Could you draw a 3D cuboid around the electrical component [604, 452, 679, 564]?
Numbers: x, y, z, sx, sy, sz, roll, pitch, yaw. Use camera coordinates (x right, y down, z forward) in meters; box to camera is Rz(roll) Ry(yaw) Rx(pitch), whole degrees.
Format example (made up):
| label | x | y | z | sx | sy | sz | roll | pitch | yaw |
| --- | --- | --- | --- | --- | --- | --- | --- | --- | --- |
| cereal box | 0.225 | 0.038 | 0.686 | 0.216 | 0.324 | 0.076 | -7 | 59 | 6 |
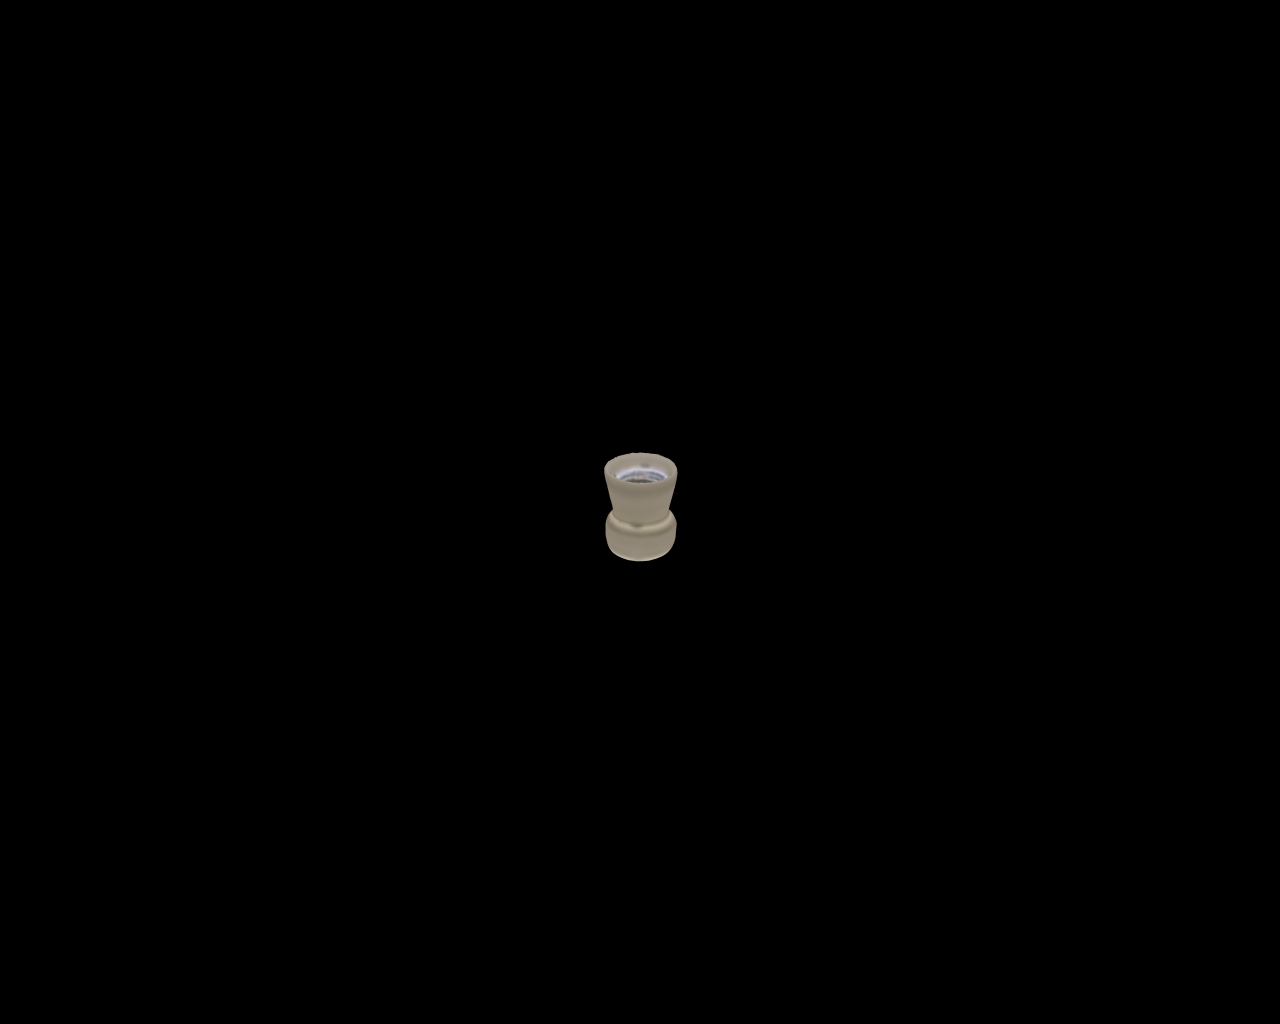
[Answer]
| label | x | y | z | sx | sy | sz | roll | pitch | yaw |
| --- | --- | --- | --- | --- | --- | --- | --- | --- | --- |
| electrical component | 0.001 | -0.003 | 0.650 | 0.045 | 0.055 | 0.045 | 0 | 28 | 0 |
